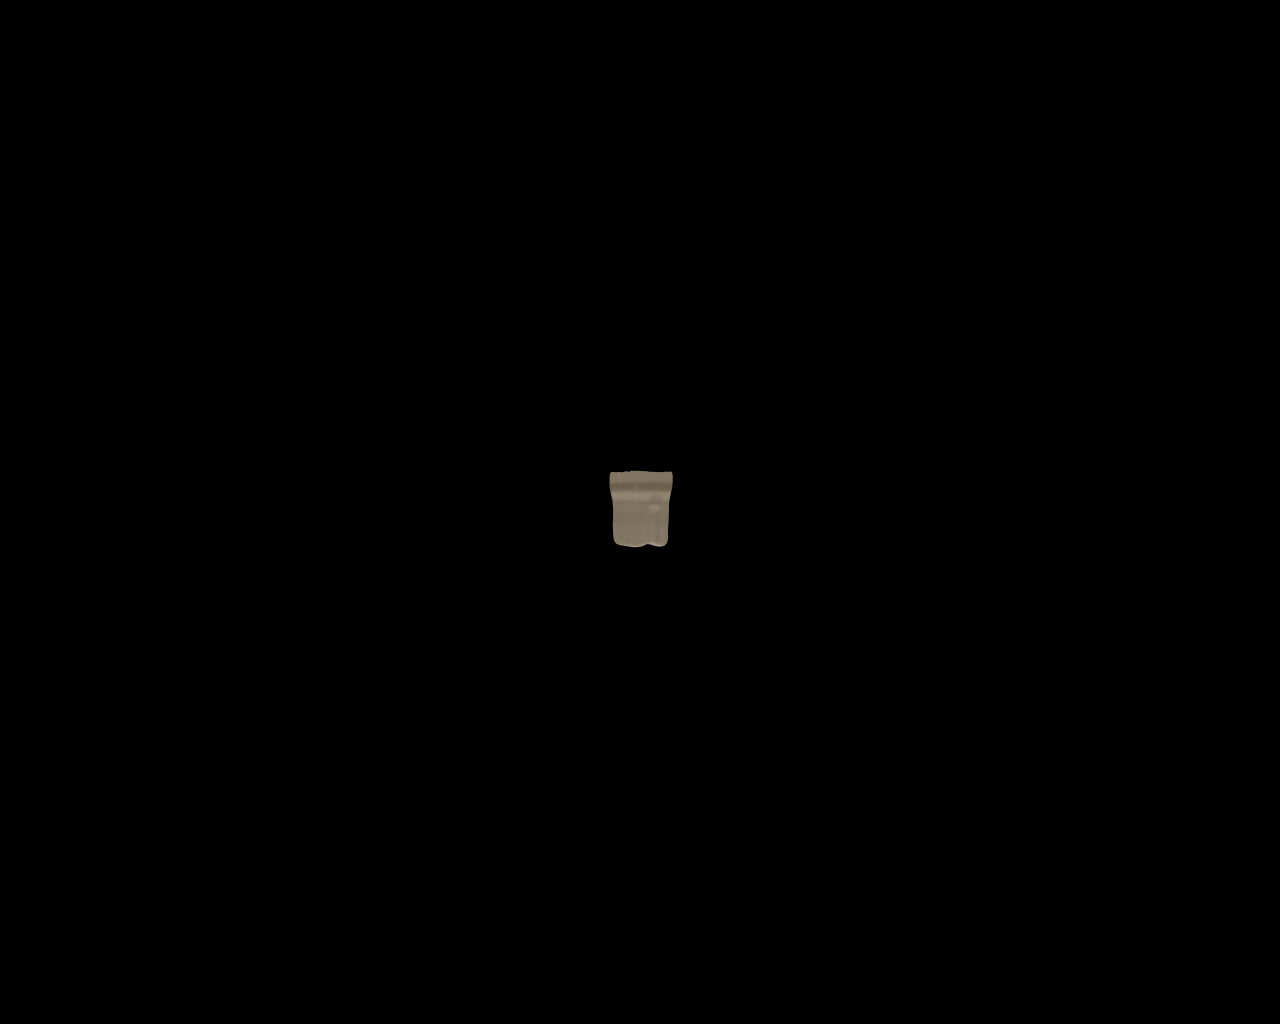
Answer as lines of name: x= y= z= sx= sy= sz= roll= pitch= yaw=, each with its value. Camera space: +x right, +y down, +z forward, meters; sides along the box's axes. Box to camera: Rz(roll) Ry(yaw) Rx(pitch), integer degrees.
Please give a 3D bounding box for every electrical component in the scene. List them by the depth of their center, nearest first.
electrical component: x=0.001 y=-0.003 z=0.650 sx=0.040 sy=0.046 sz=0.040 roll=0 pitch=0 yaw=0
